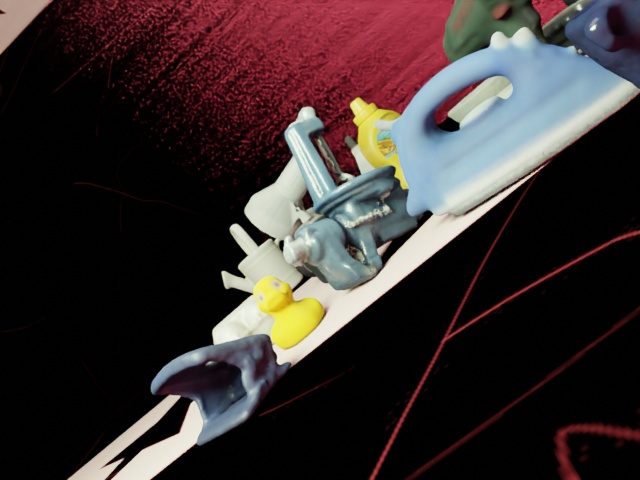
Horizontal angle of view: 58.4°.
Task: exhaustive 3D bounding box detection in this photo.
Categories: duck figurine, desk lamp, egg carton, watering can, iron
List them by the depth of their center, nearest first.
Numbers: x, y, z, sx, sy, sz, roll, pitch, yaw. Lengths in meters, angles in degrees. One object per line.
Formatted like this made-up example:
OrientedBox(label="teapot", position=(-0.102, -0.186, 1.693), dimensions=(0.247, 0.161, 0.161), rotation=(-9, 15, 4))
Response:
OrientedBox(label="iron", position=(0.174, -0.135, 0.596), dimensions=(0.258, 0.141, 0.119), rotation=(-38, 5, 42))
OrientedBox(label="duck figurine", position=(-0.048, 0.083, 0.727), dimensions=(0.077, 0.086, 0.104), rotation=(-41, 4, -4))
OrientedBox(label="egg carton", position=(-0.107, 0.135, 0.858), dimensions=(0.107, 0.069, 0.150), rotation=(-42, 4, -13))
OrientedBox(label="desk lamp", position=(-0.023, -0.059, 1.187), dimensions=(0.203, 0.213, 0.118), rotation=(-39, 4, 20))
OrientedBox(label="watering can", position=(-0.141, 0.048, 1.285), dimensions=(0.173, 0.194, 0.100), rotation=(-43, 5, -32))

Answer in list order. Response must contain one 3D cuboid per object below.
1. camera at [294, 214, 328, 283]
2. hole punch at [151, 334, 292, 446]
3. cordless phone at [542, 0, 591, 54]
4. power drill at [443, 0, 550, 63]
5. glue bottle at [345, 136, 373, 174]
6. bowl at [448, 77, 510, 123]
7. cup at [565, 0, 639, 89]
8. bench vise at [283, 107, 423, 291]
OrientedBox(label="camera", position=(0.009, 0.004, 0.991), dimensions=(0.143, 0.101, 0.136), rotation=(-43, 4, -28))
OrientedBox(label="hole punch", position=(-0.101, 0.138, 0.583), dimensions=(0.108, 0.091, 0.101), rotation=(-38, 5, 37))
OrientedBox(label="cordless phone", position=(0.429, -0.417, 1.015), dimensions=(0.094, 0.185, 0.147), rotation=(-42, 4, -13))
OrientedBox(label="power drill", position=(0.243, -0.243, 0.658), dimensions=(0.076, 0.208, 0.229), rotation=(-42, 4, -21))
OrientedBox(label="glue bottle", position=(0.111, -0.148, 1.186), dimensions=(0.078, 0.173, 0.037), rotation=(-37, 5, 41))
OrientedBox(label="bowl", position=(0.346, -0.283, 1.158), dimensions=(0.167, 0.075, 0.167), rotation=(-41, 4, 4))
OrientedBox(label="cup", position=(0.242, -0.148, 0.421), dimensions=(0.118, 0.095, 0.091), rotation=(-43, 5, -36))
OrientedBox(label="bench vise", position=(0.019, -0.062, 0.723), dimensions=(0.121, 0.220, 0.208), rotation=(-38, 5, 38))
